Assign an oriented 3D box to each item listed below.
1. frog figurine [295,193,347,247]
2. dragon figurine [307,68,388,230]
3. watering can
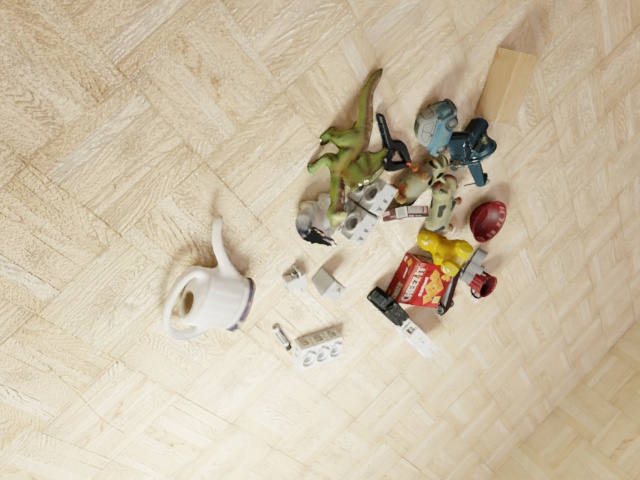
[{"bbox_3d":[0.004,-0.070,1.399,0.136,0.121,0.162,29,61,-31],"label":"frog figurine"},{"bbox_3d":[0.102,-0.217,1.272,0.121,0.247,0.406,16,108,-35],"label":"dragon figurine"},{"bbox_3d":[-0.256,0.112,1.297,0.223,0.105,0.345,20,105,-41],"label":"watering can"}]
